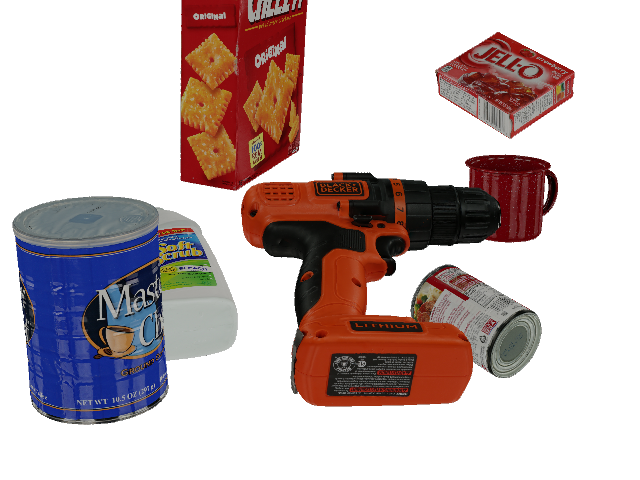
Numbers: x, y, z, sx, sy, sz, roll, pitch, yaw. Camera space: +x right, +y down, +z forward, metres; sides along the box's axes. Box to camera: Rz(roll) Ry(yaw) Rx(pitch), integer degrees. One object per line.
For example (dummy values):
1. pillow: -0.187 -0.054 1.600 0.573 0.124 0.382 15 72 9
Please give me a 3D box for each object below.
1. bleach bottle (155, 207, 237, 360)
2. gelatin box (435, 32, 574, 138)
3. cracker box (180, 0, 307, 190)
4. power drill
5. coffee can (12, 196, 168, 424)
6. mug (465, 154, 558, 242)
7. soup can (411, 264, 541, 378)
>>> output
1. bleach bottle: -0.159 0.030 1.105 0.102 0.068 0.251 -5 27 -17
2. gelatin box: 0.151 -0.130 0.877 0.073 0.030 0.089 -33 49 -20
3. cracker box: -0.072 -0.174 1.057 0.072 0.214 0.164 11 22 19
4. power drill: 0.044 0.024 0.695 0.184 0.057 0.187 -2 36 -6
5. coffee can: -0.166 0.048 0.783 0.103 0.140 0.103 0 19 0
6. mug: 0.217 -0.048 1.192 0.117 0.081 0.093 -10 19 -30
7. soup can: 0.141 0.072 0.969 0.068 0.068 0.102 0 22 -41
